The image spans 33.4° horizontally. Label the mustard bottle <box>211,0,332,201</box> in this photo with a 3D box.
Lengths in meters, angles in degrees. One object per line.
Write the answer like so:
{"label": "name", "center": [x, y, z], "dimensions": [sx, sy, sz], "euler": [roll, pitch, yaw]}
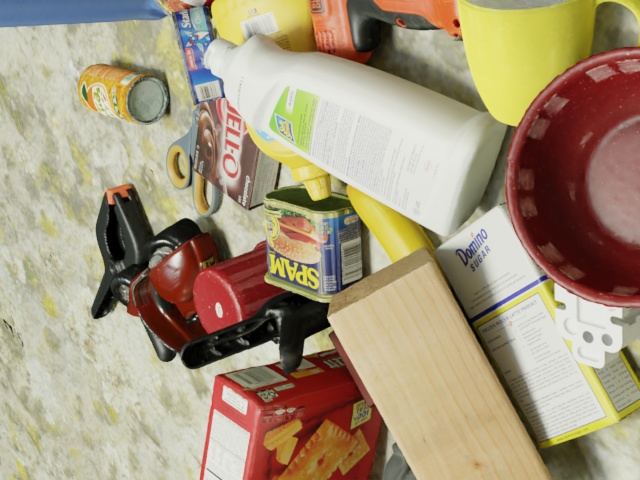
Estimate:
{"label": "mustard bottle", "center": [-0.024, -0.128, 0.927], "dimensions": [0.096, 0.058, 0.191], "euler": [-13, 98, 26]}

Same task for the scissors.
{"label": "scissors", "center": [-0.134, -0.123, 1.104], "dimensions": [0.096, 0.016, 0.202], "euler": [21, 122, 45]}

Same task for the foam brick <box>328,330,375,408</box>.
{"label": "foam brick", "center": [0.055, 0.099, 0.946], "dimensions": [0.078, 0.052, 0.051], "euler": [61, 142, 12]}

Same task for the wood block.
{"label": "wood block", "center": [0.094, 0.119, 0.826], "dimensions": [0.206, 0.090, 0.091], "euler": [61, -175, -4]}

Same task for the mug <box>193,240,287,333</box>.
{"label": "mug", "center": [-0.078, 0.058, 1.065], "dimensions": [0.117, 0.081, 0.093], "euler": [-23, 88, 53]}

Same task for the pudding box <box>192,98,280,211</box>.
{"label": "pudding box", "center": [-0.077, -0.099, 1.027], "dimensions": [0.090, 0.039, 0.113], "euler": [37, 132, 35]}

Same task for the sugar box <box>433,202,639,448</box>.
{"label": "sugar box", "center": [0.163, 0.062, 0.803], "dimensions": [0.093, 0.048, 0.176], "euler": [-40, 72, 53]}

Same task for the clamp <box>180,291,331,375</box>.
{"label": "clamp", "center": [-0.027, 0.077, 0.945], "dimensions": [0.120, 0.171, 0.039], "euler": [9, 118, 39]}

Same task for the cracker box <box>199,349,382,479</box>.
{"label": "cracker box", "center": [-0.028, 0.217, 0.981], "dimensions": [0.072, 0.163, 0.214], "euler": [26, 114, 42]}

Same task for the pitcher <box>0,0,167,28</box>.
{"label": "pitcher", "center": [-0.258, -0.270, 1.001], "dimensions": [0.149, 0.242, 0.145], "euler": [11, 111, 42]}

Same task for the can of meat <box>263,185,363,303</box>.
{"label": "can of meat", "center": [-0.006, 0.001, 0.973], "dimensions": [0.102, 0.057, 0.084], "euler": [18, 118, 46]}

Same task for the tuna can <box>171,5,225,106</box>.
{"label": "tuna can", "center": [-0.107, -0.166, 0.961], "dimensions": [0.086, 0.033, 0.086], "euler": [167, 90, -87]}

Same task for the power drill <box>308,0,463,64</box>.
{"label": "power drill", "center": [0.052, -0.220, 0.800], "dimensions": [0.188, 0.057, 0.184], "euler": [13, 120, 51]}

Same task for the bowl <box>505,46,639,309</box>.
{"label": "bowl", "center": [0.202, -0.038, 0.674], "dimensions": [0.162, 0.055, 0.162], "euler": [0, 89, 33]}

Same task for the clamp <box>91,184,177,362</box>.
{"label": "clamp", "center": [-0.239, 0.033, 1.286], "dimensions": [0.165, 0.036, 0.210], "euler": [14, 117, 45]}

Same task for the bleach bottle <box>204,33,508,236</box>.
{"label": "bleach bottle", "center": [0.016, -0.103, 0.838], "dimensions": [0.251, 0.068, 0.103], "euler": [30, 131, 20]}

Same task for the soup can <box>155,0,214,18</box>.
{"label": "soup can", "center": [-0.104, -0.252, 0.965], "dimensions": [0.068, 0.068, 0.102], "euler": [61, 141, 11]}

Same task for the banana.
{"label": "banana", "center": [0.078, 0.033, 0.898], "dimensions": [0.070, 0.037, 0.198], "euler": [-26, 86, 49]}
